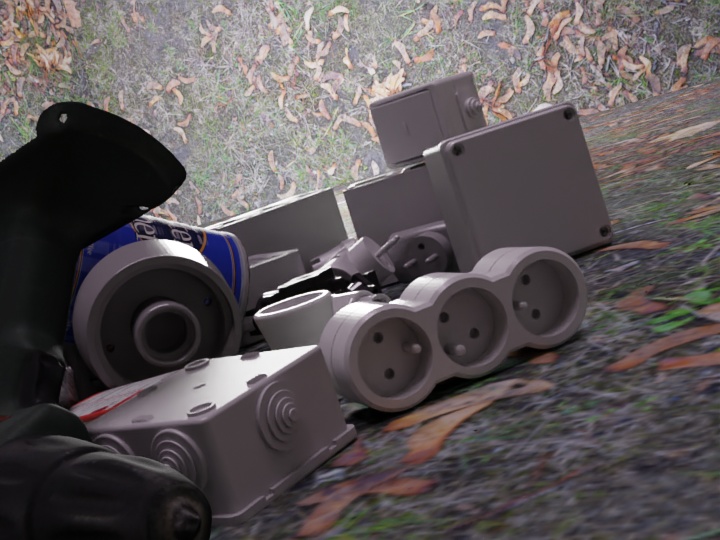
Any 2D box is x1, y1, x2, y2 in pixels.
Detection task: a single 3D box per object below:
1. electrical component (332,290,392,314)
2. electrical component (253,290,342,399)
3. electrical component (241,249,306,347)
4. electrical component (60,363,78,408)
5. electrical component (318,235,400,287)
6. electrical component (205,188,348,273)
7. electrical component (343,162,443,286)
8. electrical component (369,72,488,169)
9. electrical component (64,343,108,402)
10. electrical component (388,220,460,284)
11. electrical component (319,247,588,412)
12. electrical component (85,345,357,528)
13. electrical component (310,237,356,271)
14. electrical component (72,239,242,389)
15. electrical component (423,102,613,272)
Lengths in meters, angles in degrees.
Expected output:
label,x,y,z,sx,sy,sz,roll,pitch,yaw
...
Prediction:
label,x,y,z,sx,sy,sz,roll,pitch,yaw
electrical component,0.005,0.033,0.644,0.062,0.043,0.043,-11,9,33
electrical component,-0.029,0.044,0.591,0.045,0.055,0.045,-17,7,2
electrical component,-0.094,0.024,0.893,0.078,0.057,0.113,-21,8,-27
electrical component,-0.220,0.082,0.642,0.100,0.048,0.099,-36,-4,-14
electrical component,0.000,0.000,0.840,0.079,0.044,0.077,-41,1,16
electrical component,-0.084,-0.014,1.026,0.062,0.089,0.150,-10,10,45
electrical component,0.071,-0.051,0.937,0.150,0.089,0.061,-17,7,6
electrical component,0.061,-0.127,0.914,0.096,0.061,0.061,-10,10,46
electrical component,-0.255,0.087,0.775,0.089,0.061,0.150,-14,8,27
electrical component,0.059,-0.013,0.859,0.077,0.044,0.079,-14,8,27
electrical component,0.042,0.027,0.558,0.138,0.052,0.074,-20,8,-20
electrical component,-0.065,0.073,0.484,0.100,0.048,0.100,-10,12,37
electrical component,-0.019,-0.004,1.003,0.046,0.040,0.040,-24,8,-3
electrical component,-0.128,0.037,0.694,0.108,0.108,0.060,-19,14,-15
electrical component,0.116,-0.055,0.792,0.109,0.108,0.056,-19,5,-13
